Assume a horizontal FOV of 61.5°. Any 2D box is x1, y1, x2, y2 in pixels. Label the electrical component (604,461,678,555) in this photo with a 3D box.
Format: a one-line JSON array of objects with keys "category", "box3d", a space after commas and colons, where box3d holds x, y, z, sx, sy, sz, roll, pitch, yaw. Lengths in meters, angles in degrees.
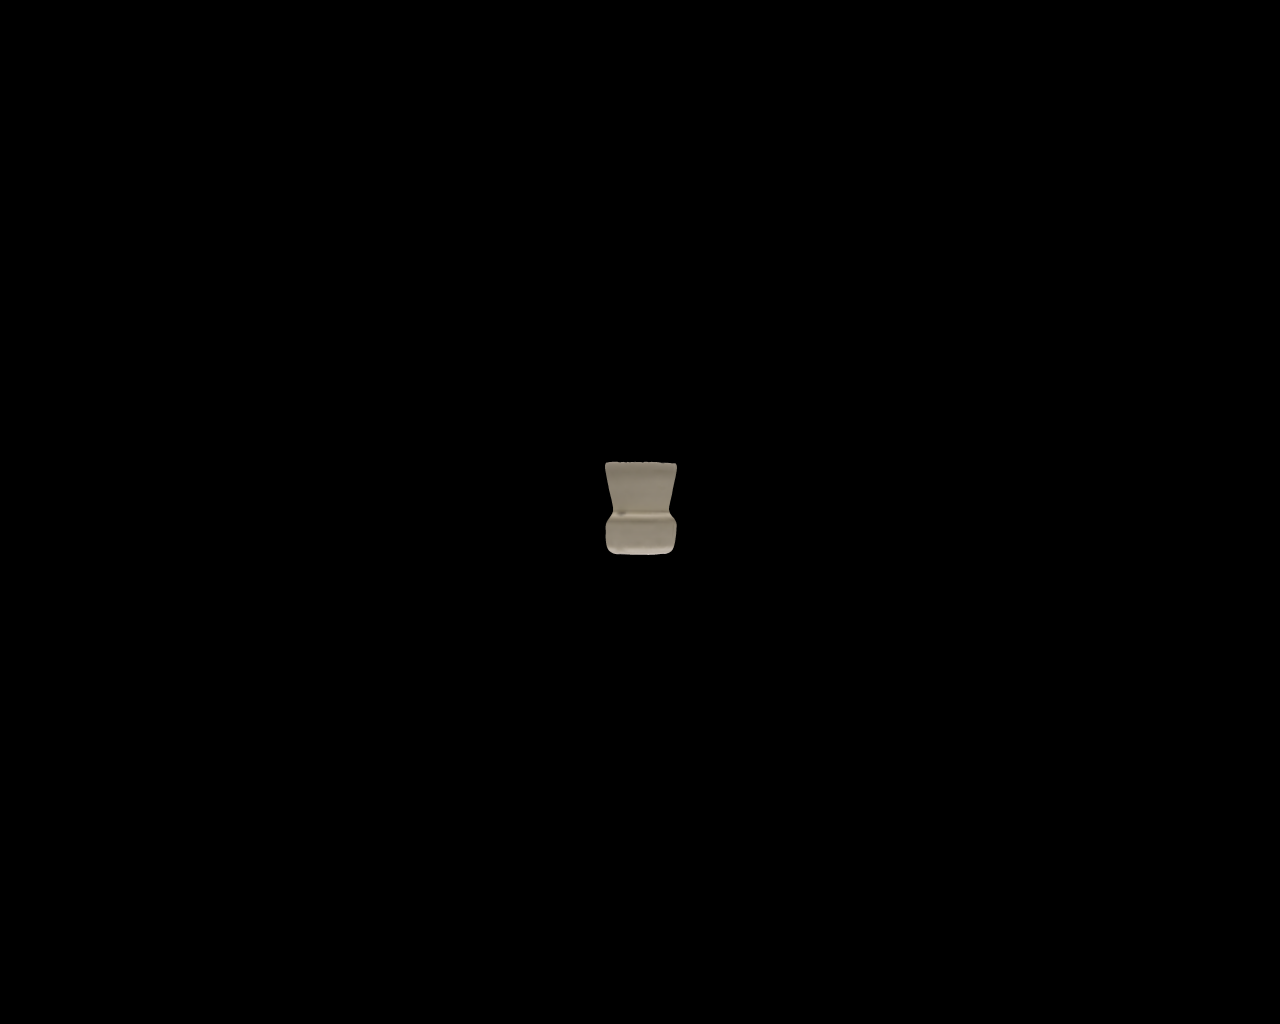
[{"category": "electrical component", "box3d": [0.001, -0.003, 0.650, 0.045, 0.055, 0.045, 0, 0, 0]}]
